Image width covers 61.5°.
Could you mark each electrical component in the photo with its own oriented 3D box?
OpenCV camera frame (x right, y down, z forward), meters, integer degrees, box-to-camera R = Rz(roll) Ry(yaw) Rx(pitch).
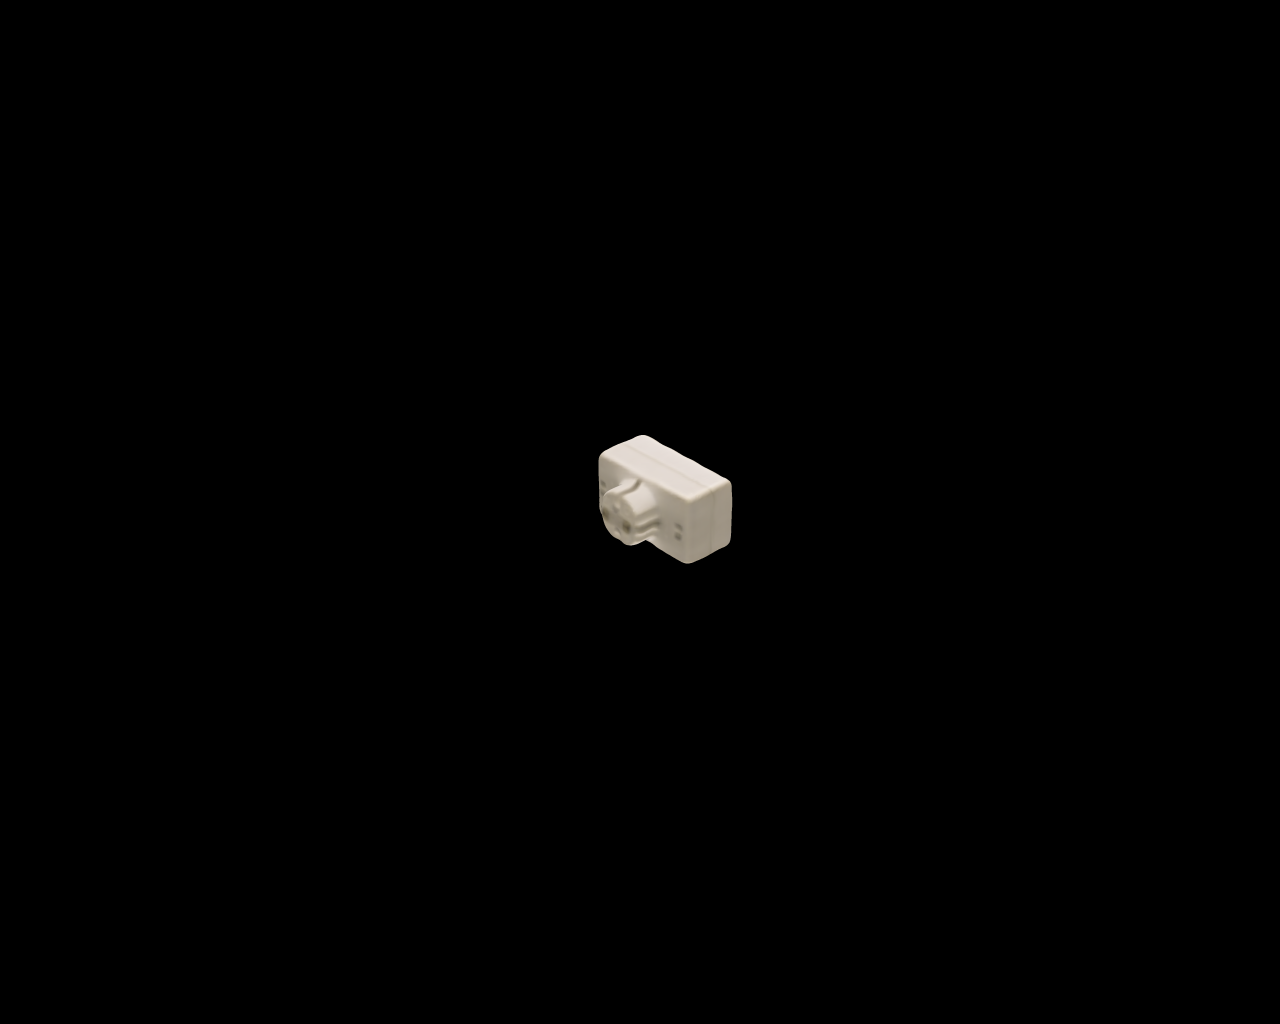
[{"bbox_3d":[0.001,-0.003,0.650,0.076,0.047,0.083,-24,39,-34],"label":"electrical component"}]
